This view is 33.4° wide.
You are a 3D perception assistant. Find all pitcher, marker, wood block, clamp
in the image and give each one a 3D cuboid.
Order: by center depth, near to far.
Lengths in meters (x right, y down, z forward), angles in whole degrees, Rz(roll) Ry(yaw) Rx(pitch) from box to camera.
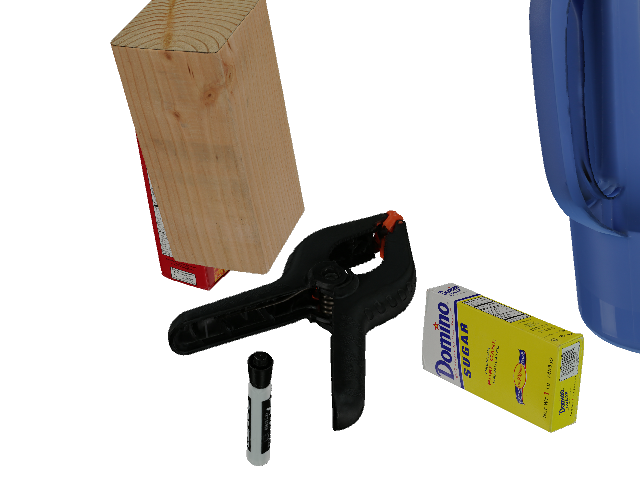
[{"bbox_3d":[0.181,-0.061,0.562,0.149,0.243,0.145,-6,22,5],"label":"pitcher"},{"bbox_3d":[0.011,0.040,0.617,0.120,0.039,0.171,33,49,26],"label":"clamp"},{"bbox_3d":[-0.046,0.128,0.809,0.020,0.121,0.020,2,42,-2],"label":"marker"},{"bbox_3d":[-0.082,-0.083,0.841,0.090,0.206,0.090,8,43,22],"label":"wood block"}]

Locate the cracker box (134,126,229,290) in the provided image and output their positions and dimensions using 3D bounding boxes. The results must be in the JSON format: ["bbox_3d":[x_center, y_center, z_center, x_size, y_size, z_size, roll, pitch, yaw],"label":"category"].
[{"bbox_3d":[-0.108,-0.084,1.085,0.072,0.214,0.164,13,37,27],"label":"cracker box"}]

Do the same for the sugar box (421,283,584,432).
[{"bbox_3d":[0.176,0.112,1.061,0.048,0.093,0.176,-13,22,-40],"label":"sugar box"}]
